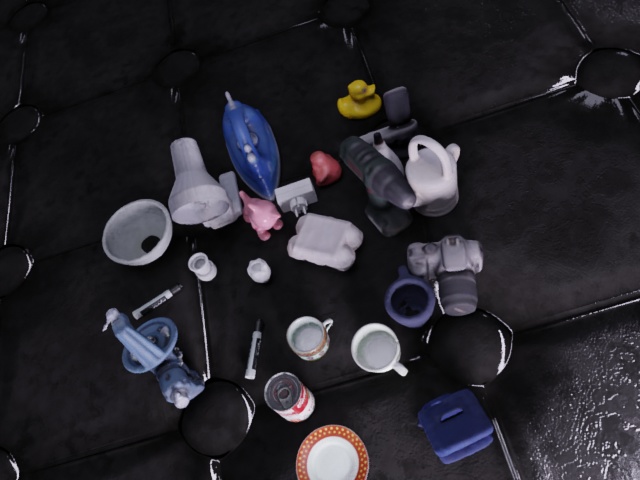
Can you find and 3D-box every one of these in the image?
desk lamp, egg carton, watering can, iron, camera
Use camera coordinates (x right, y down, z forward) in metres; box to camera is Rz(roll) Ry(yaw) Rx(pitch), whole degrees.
[{"bbox_3d":[-0.254,-0.108,1.241,0.118,0.214,0.203,-19,58,5],"label":"desk lamp"},{"bbox_3d":[0.011,0.004,1.190,0.150,0.069,0.107,12,66,21],"label":"egg carton"},{"bbox_3d":[0.217,-0.129,1.134,0.100,0.194,0.173,13,66,22],"label":"watering can"},{"bbox_3d":[-0.164,-0.221,1.321,0.118,0.142,0.258,-24,58,2],"label":"iron"},{"bbox_3d":[0.238,0.067,1.074,0.143,0.101,0.137,-6,60,12],"label":"camera"}]

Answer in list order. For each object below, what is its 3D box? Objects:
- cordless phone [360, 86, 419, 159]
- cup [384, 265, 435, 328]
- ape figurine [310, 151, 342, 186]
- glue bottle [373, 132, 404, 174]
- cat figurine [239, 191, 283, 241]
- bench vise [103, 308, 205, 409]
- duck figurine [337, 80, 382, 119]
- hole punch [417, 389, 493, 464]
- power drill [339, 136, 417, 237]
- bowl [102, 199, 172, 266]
[{"bbox_3d":[0.135,-0.253,1.231,0.147,0.185,0.094,-21,58,3],"label":"cordless phone"},{"bbox_3d":[0.168,0.115,1.070,0.091,0.095,0.117,-14,59,7],"label":"cup"},{"bbox_3d":[0.005,-0.166,1.273,0.076,0.092,0.078,7,64,19],"label":"ape figurine"},{"bbox_3d":[0.130,-0.168,1.192,0.078,0.173,0.037,-3,61,14],"label":"glue bottle"},{"bbox_3d":[-0.132,-0.061,1.237,0.067,0.118,0.127,-40,59,-8],"label":"cat figurine"},{"bbox_3d":[-0.304,0.209,1.073,0.206,0.220,0.121,29,73,27],"label":"bench vise"},{"bbox_3d":[0.088,-0.339,1.350,0.104,0.086,0.077,-8,60,11],"label":"duck figurine"},{"bbox_3d":[0.221,0.305,0.951,0.108,0.091,0.101,-26,58,0],"label":"hole punch"},{"bbox_3d":[0.125,-0.097,1.133,0.075,0.209,0.229,-35,58,-5],"label":"power drill"},{"bbox_3d":[-0.403,-0.006,1.307,0.167,0.075,0.167,-7,60,12],"label":"bowl"}]
